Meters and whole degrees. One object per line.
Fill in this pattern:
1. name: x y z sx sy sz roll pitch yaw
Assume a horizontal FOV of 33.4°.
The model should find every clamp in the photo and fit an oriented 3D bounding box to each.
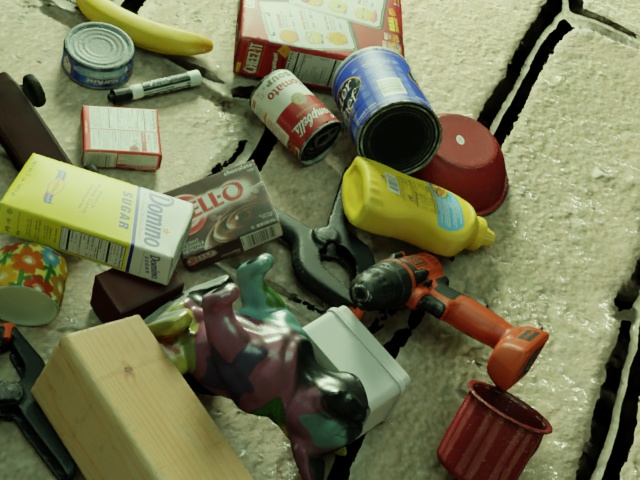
1. clamp: -0.295 0.152 0.971 0.120 0.039 0.171 4 44 -33
2. clamp: -0.008 0.001 1.189 0.164 0.036 0.210 -5 51 -21

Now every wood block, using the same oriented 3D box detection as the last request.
1. wood block: -0.155 0.179 0.945 0.090 0.090 0.206 -14 59 -48

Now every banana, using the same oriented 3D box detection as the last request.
1. banana: -0.231 -0.273 1.336 0.198 0.037 0.069 28 52 5

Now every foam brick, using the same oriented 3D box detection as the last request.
1. foam brick: -0.185 0.055 1.079 0.078 0.053 0.051 -25 64 -34

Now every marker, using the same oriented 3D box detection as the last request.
1. marker: -0.200 -0.184 1.287 0.120 0.020 0.020 -19 60 -29

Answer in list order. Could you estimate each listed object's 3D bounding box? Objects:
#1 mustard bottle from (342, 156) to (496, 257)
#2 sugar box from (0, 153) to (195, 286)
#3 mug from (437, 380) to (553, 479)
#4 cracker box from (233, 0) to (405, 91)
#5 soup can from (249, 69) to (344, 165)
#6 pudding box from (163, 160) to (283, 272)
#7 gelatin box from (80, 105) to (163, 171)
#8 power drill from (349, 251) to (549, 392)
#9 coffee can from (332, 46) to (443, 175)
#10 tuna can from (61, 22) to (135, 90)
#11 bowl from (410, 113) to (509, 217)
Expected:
1. mustard bottle: 0.120 -0.029 1.223 0.191 0.058 0.096 18 36 -23
2. sugar box: -0.221 -0.022 1.068 0.176 0.048 0.093 15 40 -1
3. mug: 0.175 0.198 1.050 0.117 0.081 0.093 17 15 -43
4. cracker box: -0.001 -0.272 1.388 0.213 0.072 0.164 9 50 -10
5. soup can: -0.029 -0.149 1.282 0.068 0.069 0.102 -27 64 -33
6. pudding box: -0.107 -0.026 1.156 0.113 0.039 0.090 -20 60 -7
7. gelatin box: -0.227 -0.116 1.217 0.089 0.030 0.073 2 51 -17
8. power drill: 0.134 0.079 1.104 0.188 0.057 0.184 35 21 19
9. coffee can: 0.078 -0.155 1.275 0.102 0.103 0.140 3 35 -16
10. tuna can: -0.267 -0.223 1.287 0.086 0.034 0.086 9 50 -11
11. bowl: 0.167 -0.105 1.319 0.162 0.055 0.162 9 50 -11
